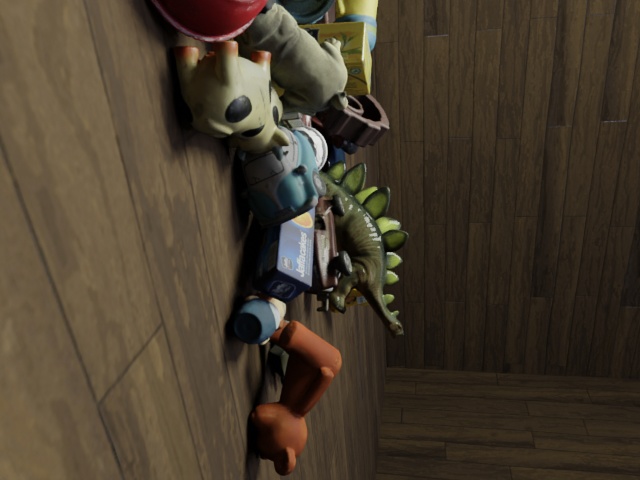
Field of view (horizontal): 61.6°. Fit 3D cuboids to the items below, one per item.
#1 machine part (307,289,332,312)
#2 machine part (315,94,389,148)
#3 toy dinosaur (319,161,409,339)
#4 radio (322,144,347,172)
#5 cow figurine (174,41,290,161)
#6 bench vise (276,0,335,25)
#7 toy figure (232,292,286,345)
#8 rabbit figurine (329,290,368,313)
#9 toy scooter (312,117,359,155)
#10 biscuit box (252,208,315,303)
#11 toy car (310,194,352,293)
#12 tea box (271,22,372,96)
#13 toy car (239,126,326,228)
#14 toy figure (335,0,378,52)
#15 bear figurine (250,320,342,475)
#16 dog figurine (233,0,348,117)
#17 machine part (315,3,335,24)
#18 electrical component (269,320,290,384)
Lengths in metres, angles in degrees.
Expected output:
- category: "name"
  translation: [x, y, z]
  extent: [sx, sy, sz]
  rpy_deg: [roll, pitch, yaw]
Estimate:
- category: "machine part"
  translation: [0.012, 0.033, 1.163]
  extent: [0.079, 0.079, 0.243]
  rpy_deg: [53, 39, -72]
- category: "machine part"
  translation: [0.048, -0.247, 1.012]
  extent: [0.056, 0.179, 0.179]
  rpy_deg: [-51, -168, 32]
- category: "toy dinosaur"
  translation: [0.036, -0.035, 0.979]
  extent: [0.471, 0.198, 0.105]
  rpy_deg: [58, -5, 5]
- category: "radio"
  translation: [0.007, -0.148, 1.157]
  extent: [0.230, 0.073, 0.130]
  rpy_deg: [-73, 159, -60]
- category: "cow figurine"
  translation: [-0.090, -0.153, 0.625]
  extent: [0.195, 0.086, 0.127]
  rpy_deg: [-37, 128, -72]
- category: "bench vise"
  translation: [-0.036, -0.420, 0.800]
  extent: [0.241, 0.129, 0.223]
  rpy_deg: [-92, 180, -53]
- category: "toy figure"
  translation: [-0.079, 0.106, 0.755]
  extent: [0.154, 0.058, 0.064]
  rpy_deg: [-28, 131, -80]
- category: "rabbit figurine"
  translation: [0.053, 0.077, 1.364]
  extent: [0.162, 0.122, 0.173]
  rpy_deg: [59, 17, -51]
- category: "toy scooter"
  translation: [0.007, -0.248, 1.094]
  extent: [0.075, 0.135, 0.184]
  rpy_deg: [-57, -154, 30]
- category: "biscuit box"
  translation: [-0.049, -0.007, 0.788]
  extent: [0.062, 0.059, 0.203]
  rpy_deg: [29, 41, -26]
- category: "toy car"
  translation: [-0.002, -0.003, 0.845]
  extent: [0.202, 0.089, 0.053]
  rpy_deg: [-92, 165, -48]
- category: "tea box"
  translation: [-0.011, -0.266, 0.806]
  extent: [0.098, 0.170, 0.068]
  rpy_deg: [57, 35, -73]
- category: "toy car"
  translation: [-0.059, -0.106, 0.751]
  extent: [0.102, 0.109, 0.162]
  rpy_deg: [52, 26, -44]
- category: "toy figure"
  translation: [0.066, -0.401, 0.968]
  extent: [0.082, 0.089, 0.180]
  rpy_deg: [-19, 106, -83]
- category: "bear figurine"
  translation: [-0.055, 0.229, 0.799]
  extent: [0.196, 0.132, 0.120]
  rpy_deg: [-57, -162, -13]
- category: "dog figurine"
  translation: [-0.043, -0.239, 0.661]
  extent: [0.121, 0.172, 0.190]
  rpy_deg: [-63, 169, 2]
- category: "machine part"
  translation: [-0.011, -0.444, 1.025]
  extent: [0.201, 0.087, 0.201]
  rpy_deg: [-71, 160, -57]
- category: "electrical component"
  translation: [-0.057, 0.185, 0.909]
  extent: [0.078, 0.045, 0.102]
  rpy_deg: [-46, 140, -33]
